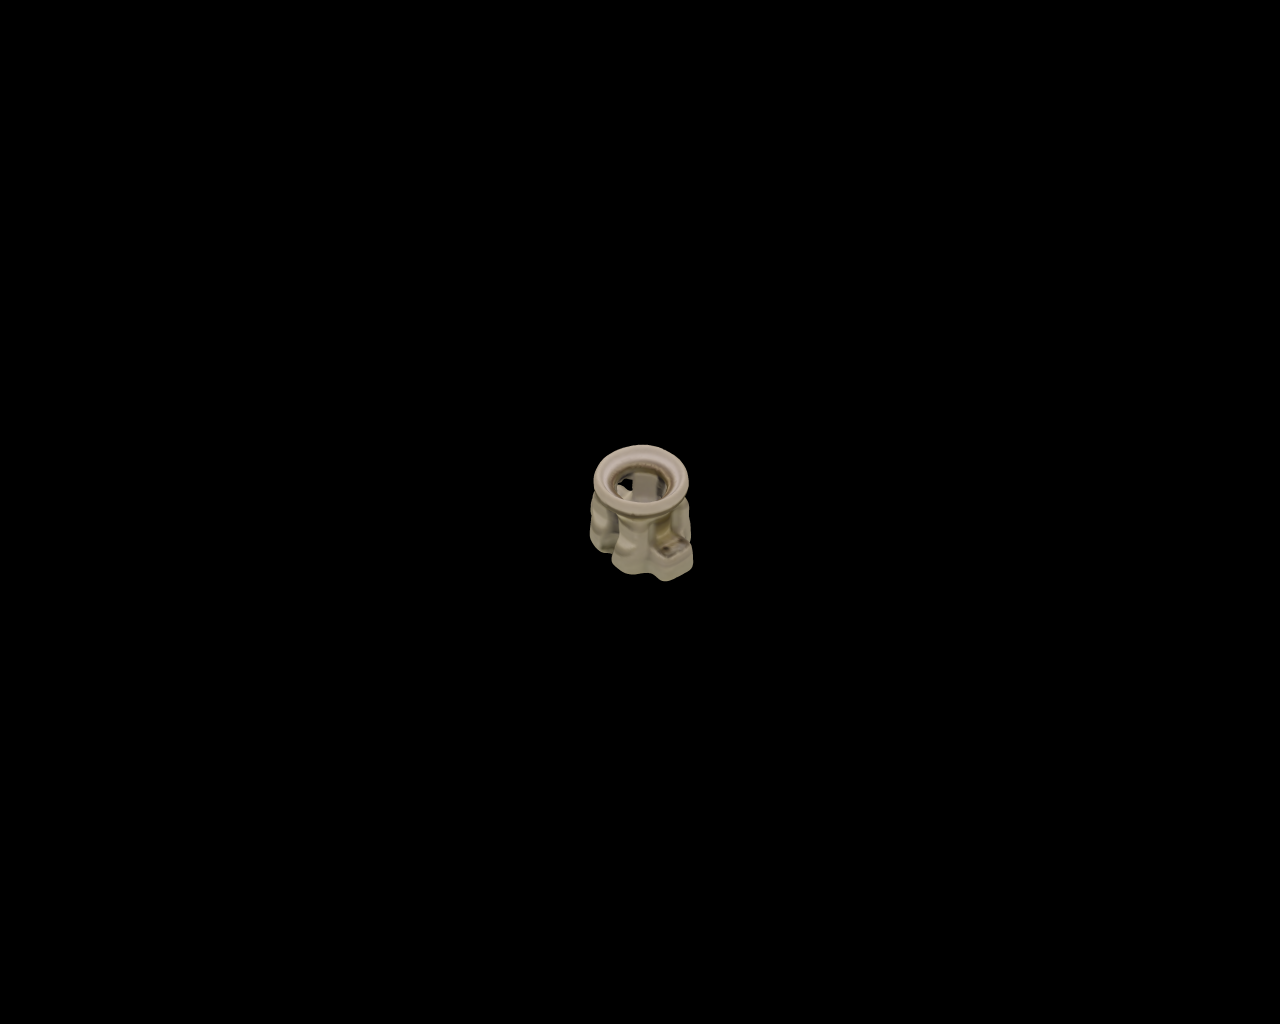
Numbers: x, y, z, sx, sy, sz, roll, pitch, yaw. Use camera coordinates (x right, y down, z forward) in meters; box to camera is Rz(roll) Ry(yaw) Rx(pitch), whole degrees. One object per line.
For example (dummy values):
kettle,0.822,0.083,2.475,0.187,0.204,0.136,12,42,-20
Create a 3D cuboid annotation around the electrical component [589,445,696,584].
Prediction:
electrical component,0.001,-0.003,0.650,0.058,0.056,0.078,-27,49,-26
